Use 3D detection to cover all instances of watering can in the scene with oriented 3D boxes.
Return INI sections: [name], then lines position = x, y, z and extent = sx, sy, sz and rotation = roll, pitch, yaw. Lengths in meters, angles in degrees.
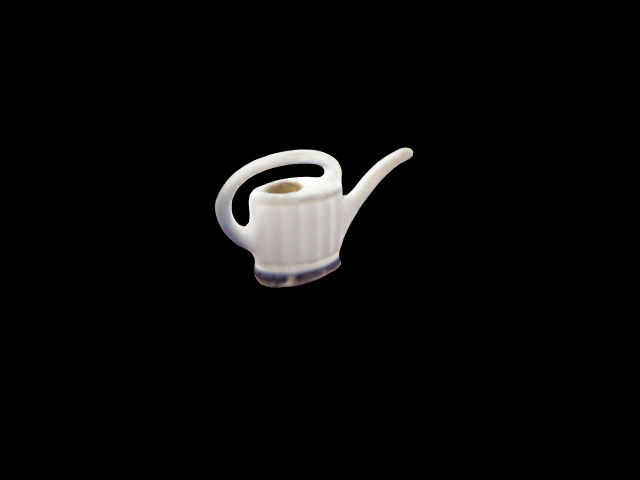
[watering can]
position = 0.003, -0.043, 0.850
extent = 0.349, 0.220, 0.105
rotation = -10, 25, -22
